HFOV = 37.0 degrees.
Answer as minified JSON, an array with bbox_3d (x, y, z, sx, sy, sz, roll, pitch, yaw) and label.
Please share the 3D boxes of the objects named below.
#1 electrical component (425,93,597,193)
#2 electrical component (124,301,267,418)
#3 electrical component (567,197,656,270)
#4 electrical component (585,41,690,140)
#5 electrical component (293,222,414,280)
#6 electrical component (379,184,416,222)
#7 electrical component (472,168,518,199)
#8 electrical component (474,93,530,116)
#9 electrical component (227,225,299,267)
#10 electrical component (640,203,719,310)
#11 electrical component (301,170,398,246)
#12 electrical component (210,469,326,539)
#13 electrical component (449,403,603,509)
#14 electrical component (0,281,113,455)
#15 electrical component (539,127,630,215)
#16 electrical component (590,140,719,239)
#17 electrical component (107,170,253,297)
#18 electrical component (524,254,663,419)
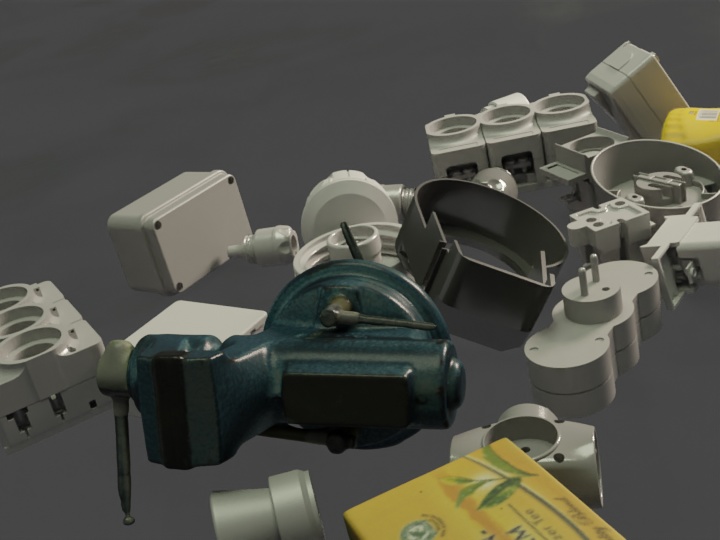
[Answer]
[{"bbox_3d":[0.141,-0.116,1.003,0.150,0.061,0.089,-11,25,4],"label":"electrical component"},{"bbox_3d":[-0.119,0.067,0.762,0.100,0.048,0.100,5,31,34],"label":"electrical component"},{"bbox_3d":[0.184,-0.016,0.781,0.066,0.055,0.048,-19,26,-13],"label":"electrical component"},{"bbox_3d":[0.263,-0.155,1.006,0.061,0.096,0.061,-40,25,7],"label":"electrical component"},{"bbox_3d":[0.000,0.000,0.830,0.108,0.060,0.108,-11,25,5],"label":"electrical component"},{"bbox_3d":[0.039,-0.061,0.969,0.061,0.035,0.035,-2,27,17],"label":"electrical component"},{"bbox_3d":[0.117,-0.069,0.939,0.043,0.043,0.062,-1,26,23],"label":"electrical component"},{"bbox_3d":[0.141,-0.154,1.106,0.078,0.040,0.040,-21,26,-16],"label":"electrical component"},{"bbox_3d":[-0.086,-0.019,0.942,0.061,0.035,0.035,-7,26,16],"label":"electrical component"},{"bbox_3d":[0.238,-0.011,0.747,0.064,0.042,0.081,-4,29,43],"label":"electrical component"},{"bbox_3d":[-0.009,-0.042,0.902,0.080,0.080,0.051,-12,20,1],"label":"electrical component"},{"bbox_3d":[-0.050,0.136,0.590,0.055,0.045,0.045,-14,25,-4],"label":"electrical component"},{"bbox_3d":[0.093,0.100,0.597,0.077,0.044,0.079,-6,26,14],"label":"electrical component"},{"bbox_3d":[-0.252,0.065,0.814,0.089,0.061,0.150,-24,27,-22],"label":"electrical component"},{"bbox_3d":[0.196,-0.079,0.897,0.081,0.063,0.042,-22,28,-17],"label":"electrical component"},{"bbox_3d":[0.232,-0.058,0.836,0.099,0.064,0.099,-10,25,5],"label":"electrical component"},{"bbox_3d":[-0.157,-0.034,0.956,0.057,0.078,0.113,4,30,38],"label":"electrical component"},{"bbox_3d":[0.149,0.027,0.688,0.052,0.073,0.138,6,31,34],"label":"electrical component"}]
